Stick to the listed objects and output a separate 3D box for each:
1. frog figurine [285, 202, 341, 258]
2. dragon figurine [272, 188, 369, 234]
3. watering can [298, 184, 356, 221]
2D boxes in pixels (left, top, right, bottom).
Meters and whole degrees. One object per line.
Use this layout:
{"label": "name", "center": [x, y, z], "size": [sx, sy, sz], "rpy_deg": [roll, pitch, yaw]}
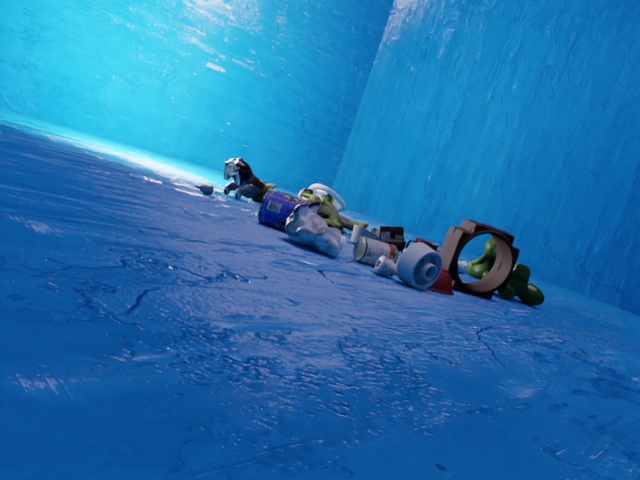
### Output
{"label": "frog figurine", "center": [-0.011, -0.011, 1.322], "size": [0.161, 0.122, 0.136], "rpy_deg": [57, 8, 15]}
{"label": "dragon figurine", "center": [0.006, -0.101, 2.006], "size": [0.409, 0.121, 0.246], "rpy_deg": [13, 16, -28]}
{"label": "watering can", "center": [0.034, -0.162, 2.494], "size": [0.224, 0.106, 0.341], "rpy_deg": [5, -29, 36]}
